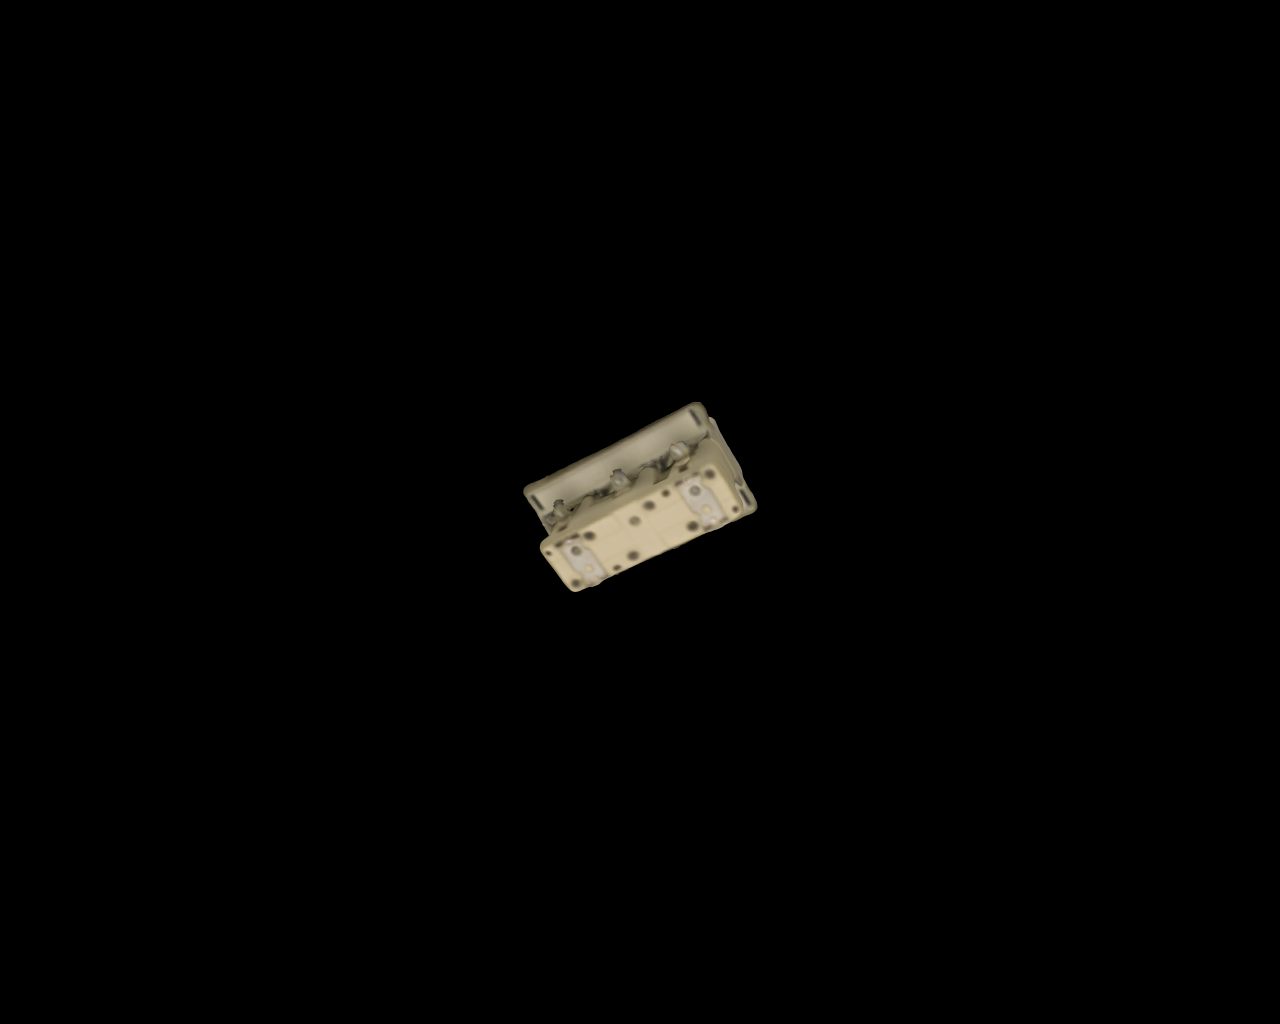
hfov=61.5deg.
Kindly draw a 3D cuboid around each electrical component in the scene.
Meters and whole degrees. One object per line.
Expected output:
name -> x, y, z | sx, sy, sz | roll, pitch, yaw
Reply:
electrical component -> 0.001, -0.003, 0.650 | 0.121, 0.078, 0.063 | -25, 27, 14
